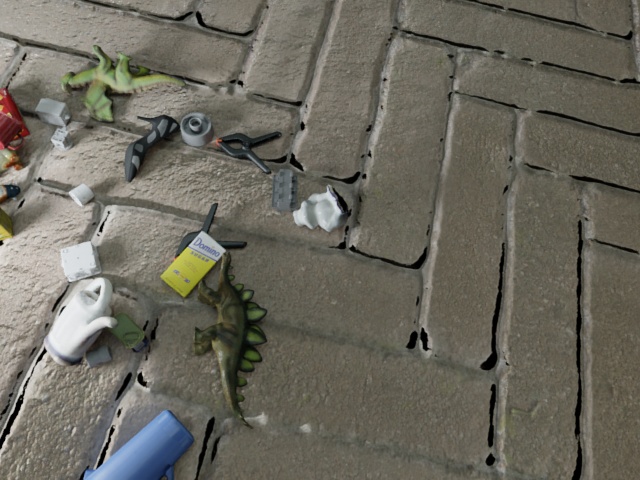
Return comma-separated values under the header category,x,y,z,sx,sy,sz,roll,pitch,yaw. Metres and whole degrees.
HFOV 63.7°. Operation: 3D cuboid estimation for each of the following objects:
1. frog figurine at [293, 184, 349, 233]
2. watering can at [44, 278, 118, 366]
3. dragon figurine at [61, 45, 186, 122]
category,x,y,z,sx,sy,sz,roll,pitch,yaw
frog figurine,0.005,-0.081,1.601,0.158,0.123,0.138,-34,80,17
watering can,-0.590,0.215,1.289,0.103,0.350,0.225,35,86,-30
dragon figurine,-0.681,-0.502,1.726,0.411,0.121,0.244,21,81,5
